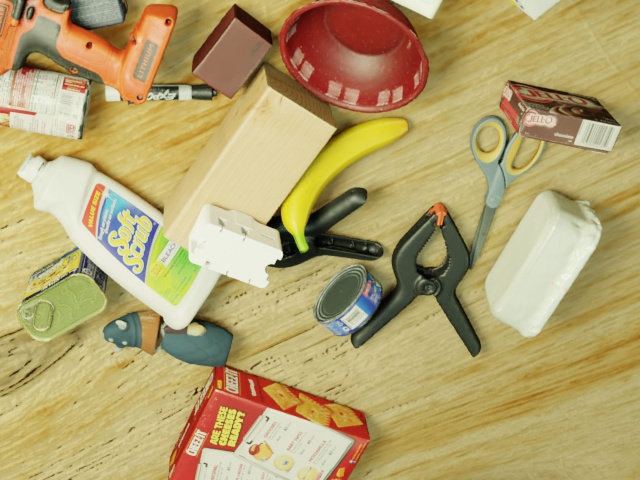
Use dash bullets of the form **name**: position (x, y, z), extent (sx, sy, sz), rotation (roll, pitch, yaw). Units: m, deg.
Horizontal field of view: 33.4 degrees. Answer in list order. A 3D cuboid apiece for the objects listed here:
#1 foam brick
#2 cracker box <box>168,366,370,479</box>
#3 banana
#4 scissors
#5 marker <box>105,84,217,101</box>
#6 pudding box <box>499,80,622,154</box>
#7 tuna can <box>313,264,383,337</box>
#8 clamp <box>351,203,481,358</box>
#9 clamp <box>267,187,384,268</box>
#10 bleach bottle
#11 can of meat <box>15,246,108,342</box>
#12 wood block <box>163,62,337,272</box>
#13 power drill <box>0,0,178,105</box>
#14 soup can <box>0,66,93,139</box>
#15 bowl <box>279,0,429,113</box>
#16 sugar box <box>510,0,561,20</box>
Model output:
- **foam brick**: position (-0.093, -0.200, 1.137), extent (0.053, 0.051, 0.078), rotation (34, 109, -22)
- **cracker box**: position (-0.067, 0.268, 1.370), extent (0.213, 0.072, 0.164), rotation (21, 113, -14)
- **banana**: position (0.016, -0.076, 1.192), extent (0.069, 0.037, 0.197), rotation (38, 77, 5)
- **scissors**: position (0.191, -0.063, 1.256), extent (0.096, 0.016, 0.202), rotation (25, 112, -15)
- **marker**: position (-0.173, -0.162, 1.167), extent (0.121, 0.020, 0.020), rotation (-1, 117, -5)
- **pudding box**: position (0.264, -0.137, 1.183), extent (0.113, 0.090, 0.039), rotation (11, 117, -12)
- **tuna can**: position (0.034, 0.072, 1.271), extent (0.086, 0.086, 0.033), rotation (-42, 115, 15)
- **clamp**: position (0.120, 0.055, 1.298), extent (0.164, 0.036, 0.210), rotation (-2, 118, -2)
- **clamp**: position (-0.008, 0.002, 1.251), extent (0.172, 0.039, 0.120), rotation (-16, 133, 15)
- **bleach bottle**: position (-0.233, -0.007, 1.206), extent (0.250, 0.068, 0.102), rotation (37, 77, -20)
- **can of meat**: position (-0.294, 0.058, 1.232), extent (0.102, 0.084, 0.057), rotation (-29, 117, 9)
- **wood block**: position (-0.081, -0.080, 1.179), extent (0.090, 0.090, 0.206), rotation (30, 110, -19)
- **power drill**: position (-0.238, -0.224, 1.041), extent (0.187, 0.057, 0.185), rotation (19, 118, -12)
- **soup can**: position (-0.298, -0.148, 1.135), extent (0.102, 0.068, 0.068), rotation (10, 116, -11)
- **bowl**: position (0.041, -0.208, 1.121), extent (0.162, 0.055, 0.162), rotation (13, 146, 9)
- **sugar box**: position (0.175, -0.283, 1.050), extent (0.048, 0.176, 0.093), rotation (-37, 115, 12)
